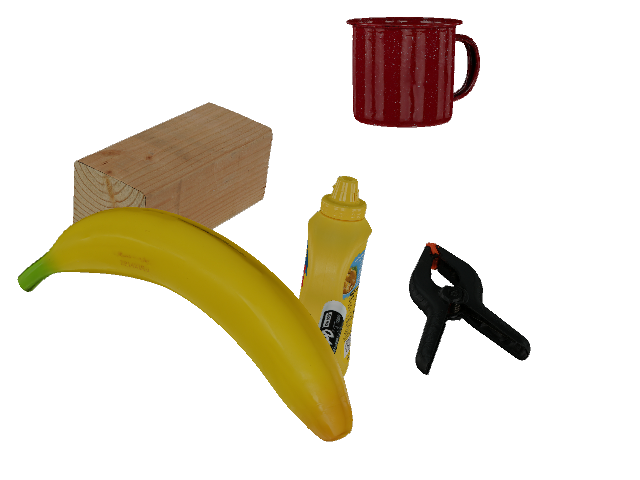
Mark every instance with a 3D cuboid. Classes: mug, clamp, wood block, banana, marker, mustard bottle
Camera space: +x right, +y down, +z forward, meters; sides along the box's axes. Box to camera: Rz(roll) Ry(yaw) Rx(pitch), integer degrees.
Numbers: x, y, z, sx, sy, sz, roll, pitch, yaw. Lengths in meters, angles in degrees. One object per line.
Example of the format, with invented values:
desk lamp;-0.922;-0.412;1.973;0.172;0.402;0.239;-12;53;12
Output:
mug;0.078;-0.138;0.869;0.117;0.081;0.093;-8;17;-26
clamp;0.151;0.071;1.133;0.120;0.171;0.039;3;-43;-9
wood block;-0.147;-0.060;1.088;0.090;0.091;0.205;25;34;23
banana;-0.060;0.029;0.538;0.198;0.070;0.037;24;10;21
marker;0.002;0.081;0.779;0.020;0.020;0.121;0;27;10
mustard bottle;0.010;0.034;0.977;0.058;0.192;0.096;13;20;10
